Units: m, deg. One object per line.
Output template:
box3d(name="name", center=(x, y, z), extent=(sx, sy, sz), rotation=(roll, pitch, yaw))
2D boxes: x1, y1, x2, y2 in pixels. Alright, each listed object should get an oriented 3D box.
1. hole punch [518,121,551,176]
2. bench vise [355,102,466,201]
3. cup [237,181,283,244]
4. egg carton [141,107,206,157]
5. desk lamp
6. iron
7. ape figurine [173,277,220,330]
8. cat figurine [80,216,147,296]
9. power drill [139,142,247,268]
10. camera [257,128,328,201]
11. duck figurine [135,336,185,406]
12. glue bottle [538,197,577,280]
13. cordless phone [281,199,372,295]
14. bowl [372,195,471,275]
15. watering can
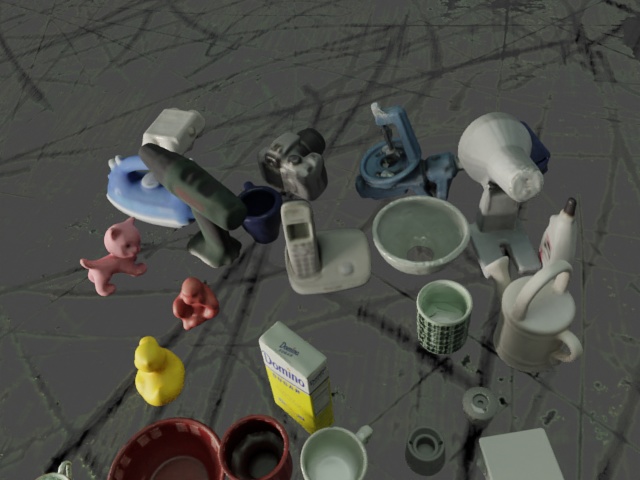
box3d(name="hole punch", center=(0.386, -0.166, 1.113), extent=(0.109, 0.091, 0.100), rotation=(-31, 52, -18))
box3d(name="bench vise", center=(0.165, -0.169, 1.061), extent=(0.207, 0.220, 0.121), rotation=(-13, 48, -3))
box3d(name="cup", center=(-0.114, -0.047, 1.076), extent=(0.092, 0.095, 0.117), rotation=(-21, 49, -11))
box3d(name="egg carton", center=(-0.327, -0.237, 1.292), extent=(0.107, 0.069, 0.150), rotation=(10, 51, 17))
box3d(name="desk lamp", center=(0.311, -0.079, 0.965), extent=(0.118, 0.214, 0.203), rotation=(-10, 48, 0))
box3d(name="iron", center=(-0.335, -0.118, 1.139), extent=(0.257, 0.142, 0.119), rotation=(7, 50, 14))
box3d(name="ape figurine", center=(-0.209, 0.098, 0.962), extent=(0.077, 0.092, 0.076), rotation=(8, 50, 15))
box3d(name="cat figurine", center=(-0.371, 0.020, 1.037), extent=(0.128, 0.118, 0.067), rotation=(-36, 53, -22))
box3d(name="power drill", center=(-0.217, -0.055, 1.021), extent=(0.228, 0.209, 0.076), rotation=(27, 57, 28))
box3d(name="camera", center=(-0.039, -0.172, 1.173), extent=(0.142, 0.101, 0.137), rotation=(26, 57, 28))
box3d(name="duck figurine", center=(-0.255, 0.197, 0.885), extent=(0.077, 0.086, 0.104), rotation=(-19, 49, -9))
box3d(name="glue bottle", center=(0.385, -0.005, 0.915), extent=(0.037, 0.173, 0.078), rotation=(-6, 48, 3))
box3d(name="cordless phone", center=(0.009, 0.003, 0.953), extent=(0.147, 0.185, 0.094), rotation=(-10, 48, -1))
box3d(name="bowl", center=(0.175, 0.004, 1.004), extent=(0.167, 0.075, 0.167), rotation=(-4, 48, 5))
box3d(name="watering can", center=(0.304, 0.096, 0.823), extent=(0.172, 0.194, 0.101), rotation=(28, 58, 29))
